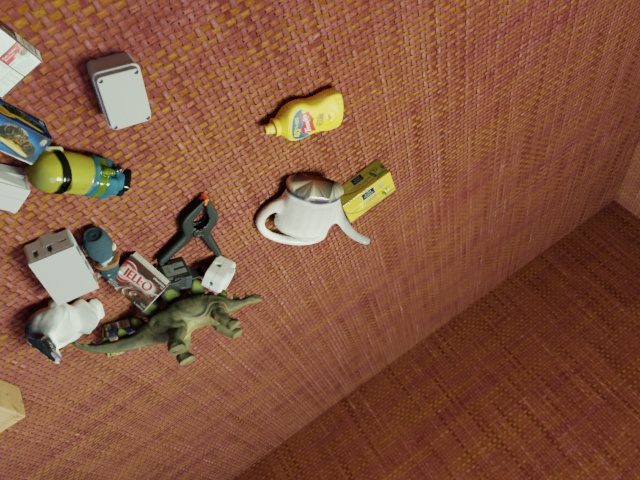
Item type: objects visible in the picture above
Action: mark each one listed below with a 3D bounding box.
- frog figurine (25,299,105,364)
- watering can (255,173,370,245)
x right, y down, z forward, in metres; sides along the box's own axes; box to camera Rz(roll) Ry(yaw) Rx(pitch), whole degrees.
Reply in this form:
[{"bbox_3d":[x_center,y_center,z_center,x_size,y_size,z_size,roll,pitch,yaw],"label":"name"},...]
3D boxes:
[{"bbox_3d":[-0.580,0.183,1.176,0.134,0.123,0.163,85,26,-42],"label":"frog figurine"},{"bbox_3d":[0.004,-0.070,1.383,0.348,0.106,0.219,3,133,-21],"label":"watering can"}]
